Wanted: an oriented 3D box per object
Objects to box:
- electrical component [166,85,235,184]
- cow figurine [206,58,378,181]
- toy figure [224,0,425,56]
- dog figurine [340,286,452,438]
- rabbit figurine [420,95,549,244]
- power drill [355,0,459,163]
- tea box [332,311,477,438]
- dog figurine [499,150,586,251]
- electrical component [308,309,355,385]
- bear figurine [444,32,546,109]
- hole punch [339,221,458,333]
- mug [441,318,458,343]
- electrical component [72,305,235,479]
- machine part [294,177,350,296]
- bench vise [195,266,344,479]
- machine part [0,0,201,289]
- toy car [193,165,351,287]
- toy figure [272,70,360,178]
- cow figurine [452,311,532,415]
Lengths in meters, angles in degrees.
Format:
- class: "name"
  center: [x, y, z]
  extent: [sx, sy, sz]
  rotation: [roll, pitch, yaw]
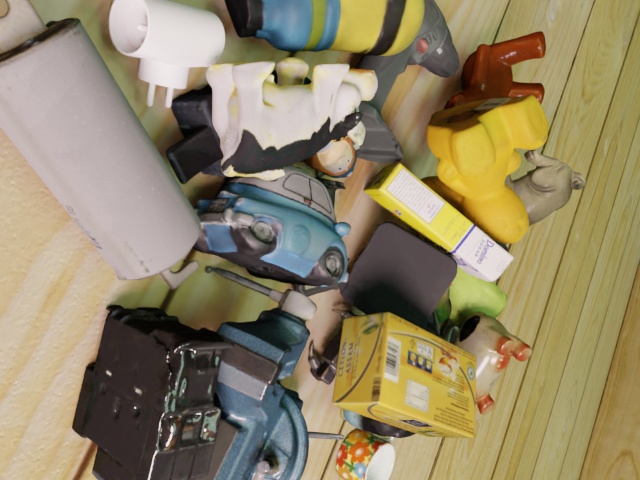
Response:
- class: "electrical component"
  center: [-0.090, -0.091, 0.460]
  extent: [0.119, 0.048, 0.074]
  rotation: [-48, 132, -31]
- class: "cow figurine"
  center: [-0.012, -0.103, 0.454]
  extent: [0.167, 0.068, 0.098]
  rotation: [-15, 112, -41]
- class: "toy figure"
  center: [0.009, -0.209, 0.490]
  extent: [0.180, 0.082, 0.089]
  rotation: [-15, 126, -21]
- class: "dog figurine"
  center: [0.113, 0.133, 0.724]
  extent: [0.191, 0.109, 0.219]
  rotation: [2, 93, -49]
- class: "rabbit figurine"
  center: [0.187, -0.072, 0.646]
  extent: [0.122, 0.162, 0.173]
  rotation: [-37, 111, -23]
- class: "power drill"
  center: [0.092, -0.197, 0.631]
  extent: [0.231, 0.086, 0.207]
  rotation: [37, 76, -50]
- class: "tea box"
  center: [0.098, 0.151, 0.587]
  extent: [0.169, 0.068, 0.098]
  rotation: [32, 57, -35]
- class: "dog figurine"
  center: [0.339, -0.039, 0.904]
  extent: [0.121, 0.172, 0.190]
  rotation: [36, 64, -37]
- class: "electrical component"
  center: [0.033, 0.133, 0.657]
  extent: [0.078, 0.045, 0.102]
  rotation: [42, 74, -31]
- class: "bear figurine"
  center: [0.244, -0.198, 0.755]
  extent: [0.196, 0.132, 0.120]
  rotation: [-65, 148, -44]
- class: "hole punch"
  center: [0.096, 0.046, 0.667]
  extent: [0.115, 0.142, 0.092]
  rotation: [-59, 177, 8]
- class: "mug"
  center: [0.235, 0.174, 0.908]
  extent: [0.109, 0.081, 0.107]
  rotation: [35, 62, -36]
- class: "electrical component"
  center: [-0.132, 0.126, 0.414]
  extent: [0.058, 0.115, 0.134]
  rotation: [14, 87, -48]
- class: "machine part"
  center: [-0.001, -0.002, 0.602]
  extent: [0.084, 0.039, 0.138]
  rotation: [-13, 112, -40]
- class: "bench vise"
  center: [-0.056, 0.161, 0.523]
  extent: [0.240, 0.129, 0.223]
  rotation: [58, 43, -66]
- class: "machine part"
  center: [-0.153, -0.055, 0.371]
  extent: [0.079, 0.079, 0.242]
  rotation: [-49, 134, -31]
- class: "toy car"
  center: [-0.041, -0.019, 0.500]
  extent: [0.161, 0.109, 0.103]
  rotation: [30, 68, -46]
- class: "toy figure"
  center: [-0.004, -0.108, 0.554]
  extent: [0.154, 0.064, 0.058]
  rotation: [44, 35, -43]
- class: "cow figurine"
  center: [0.203, 0.194, 0.793]
  extent: [0.085, 0.127, 0.194]
  rotation: [19, 108, -31]
